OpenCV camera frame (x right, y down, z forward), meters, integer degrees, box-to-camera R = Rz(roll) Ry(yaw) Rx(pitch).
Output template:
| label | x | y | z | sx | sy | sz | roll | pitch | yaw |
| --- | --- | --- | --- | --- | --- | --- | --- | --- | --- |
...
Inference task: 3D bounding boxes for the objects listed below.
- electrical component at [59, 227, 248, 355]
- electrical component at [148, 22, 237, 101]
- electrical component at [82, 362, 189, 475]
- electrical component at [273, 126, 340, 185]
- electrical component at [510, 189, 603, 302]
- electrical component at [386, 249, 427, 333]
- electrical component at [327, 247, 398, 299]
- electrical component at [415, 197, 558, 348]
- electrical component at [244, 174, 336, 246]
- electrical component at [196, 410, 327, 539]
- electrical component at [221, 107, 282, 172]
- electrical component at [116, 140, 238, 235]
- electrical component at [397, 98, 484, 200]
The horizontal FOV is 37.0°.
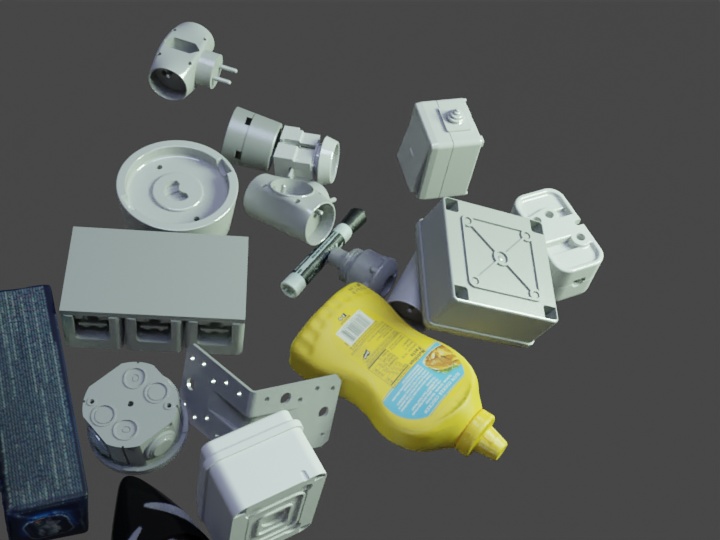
| label | x | y | z | sx | sy | sz | roll | pitch | yaw |
| --- | --- | --- | --- | --- | --- | --- | --- | --- | --- |
| electrical component | -0.173 | 0.020 | 0.922 | 0.150 | 0.061 | 0.089 | 3 | 53 | -7 |
| electrical component | -0.167 | -0.210 | 1.110 | 0.079 | 0.043 | 0.077 | 18 | 52 | 4 |
| electrical component | -0.178 | 0.117 | 0.850 | 0.080 | 0.051 | 0.080 | 1 | 57 | -1 |
| electrical component | -0.051 | -0.109 | 1.053 | 0.055 | 0.048 | 0.066 | 10 | 52 | 7 |
| electrical component | 0.179 | -0.021 | 1.014 | 0.054 | 0.059 | 0.095 | -16 | 58 | -21 |
| electrical component | 0.072 | 0.025 | 0.972 | 0.079 | 0.043 | 0.077 | 29 | 53 | 3 |
| electrical component | 0.000 | 0.000 | 0.979 | 0.062 | 0.048 | 0.048 | 29 | 54 | 21 |
| electrical component | 0.109 | 0.003 | 0.940 | 0.109 | 0.056 | 0.108 | 13 | 55 | -24 |
| electrical component | -0.055 | -0.062 | 1.012 | 0.077 | 0.044 | 0.079 | 26 | 30 | 29 |
| electrical component | -0.076 | 0.162 | 0.799 | 0.078 | 0.113 | 0.057 | -21 | 62 | -23 |
| electrical component | -0.105 | -0.126 | 1.051 | 0.047 | 0.055 | 0.055 | 17 | 52 | -1 |
| electrical component | -0.167 | -0.059 | 0.984 | 0.108 | 0.060 | 0.108 | 5 | 52 | -6 |
| electrical component | 0.077 | -0.122 | 1.051 | 0.061 | 0.096 | 0.061 | -7 | 55 | -14 |
